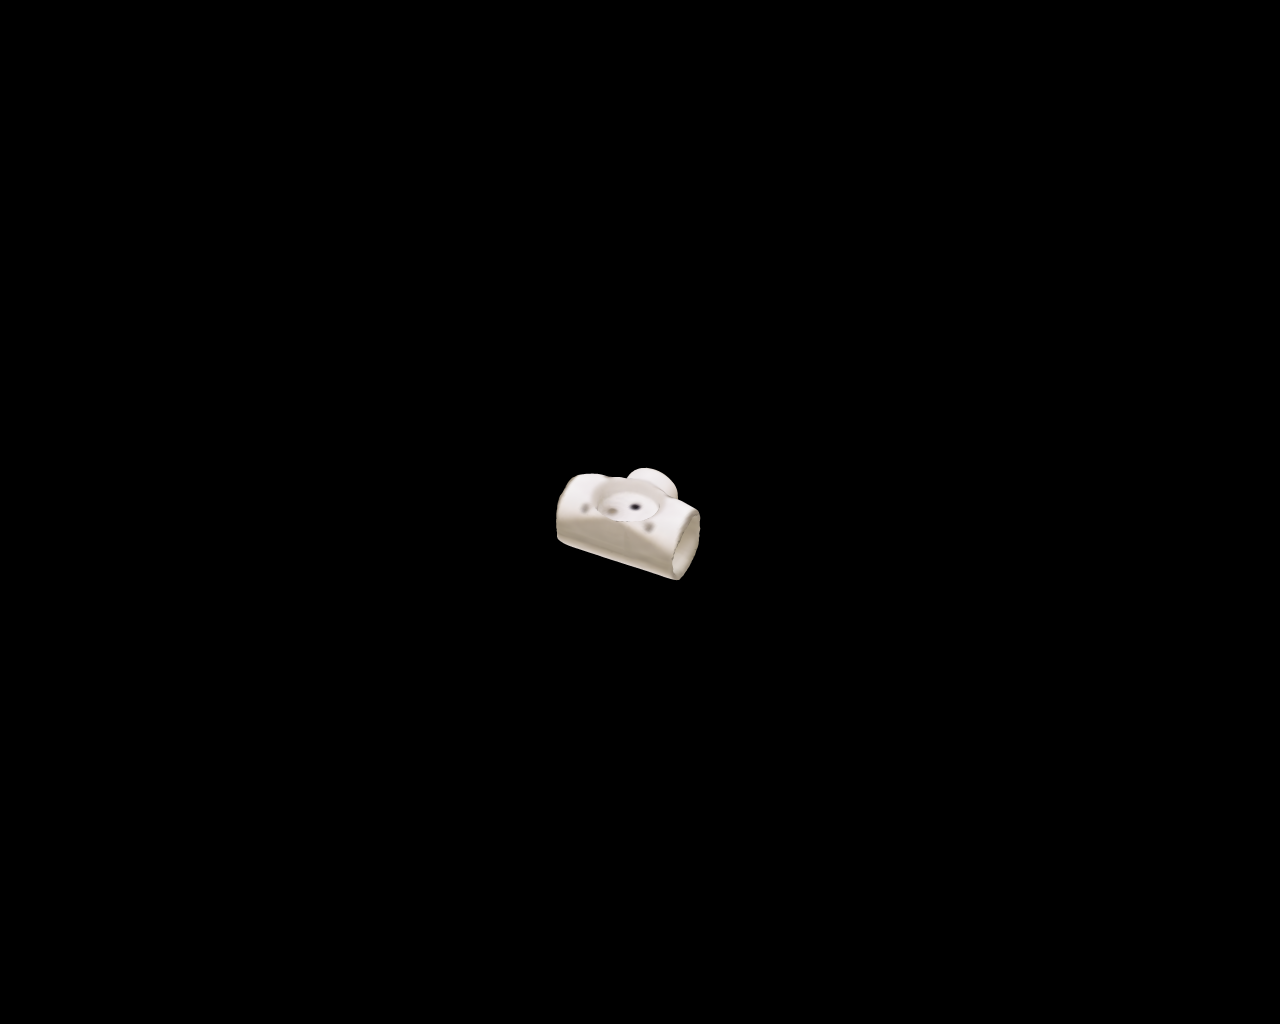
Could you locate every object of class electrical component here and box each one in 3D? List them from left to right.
[{"bbox_3d":[0.001,-0.003,0.650,0.077,0.044,0.079,18,44,19],"label":"electrical component"}]
